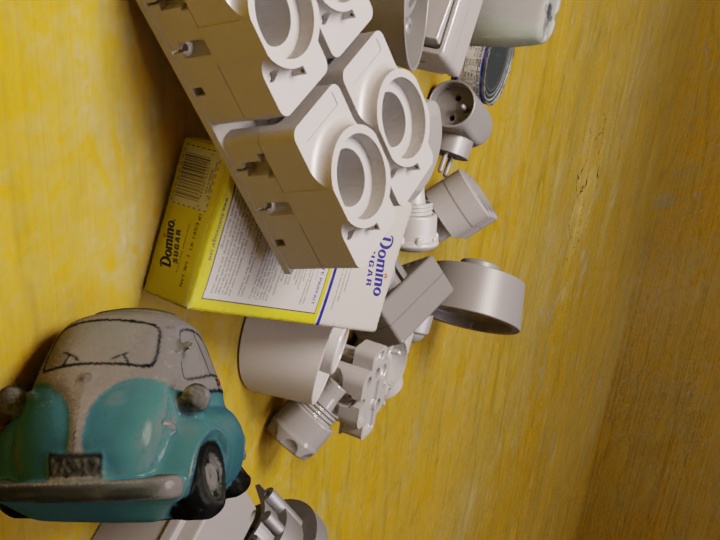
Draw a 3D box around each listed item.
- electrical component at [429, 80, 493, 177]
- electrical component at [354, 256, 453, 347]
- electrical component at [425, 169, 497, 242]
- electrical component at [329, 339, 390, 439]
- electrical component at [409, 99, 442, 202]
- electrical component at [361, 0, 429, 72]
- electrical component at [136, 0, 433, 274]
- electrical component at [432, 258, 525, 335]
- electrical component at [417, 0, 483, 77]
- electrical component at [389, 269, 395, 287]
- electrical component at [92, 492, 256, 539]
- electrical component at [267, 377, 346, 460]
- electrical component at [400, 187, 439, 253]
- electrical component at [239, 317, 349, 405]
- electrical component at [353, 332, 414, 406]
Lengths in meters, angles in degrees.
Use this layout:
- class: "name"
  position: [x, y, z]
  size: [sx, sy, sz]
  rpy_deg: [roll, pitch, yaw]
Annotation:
- class: "electrical component"
  position: [0.086, -0.124, 0.980]
  size: [0.077, 0.044, 0.079]
  rpy_deg: [23, 85, -70]
- class: "electrical component"
  position: [0.024, 0.013, 0.912]
  size: [0.083, 0.047, 0.075]
  rpy_deg: [-42, 105, -39]
- class: "electrical component"
  position: [0.082, -0.052, 1.013]
  size: [0.074, 0.052, 0.138]
  rpy_deg: [-32, 175, 10]
- class: "electrical component"
  position: [-0.014, 0.090, 0.866]
  size: [0.058, 0.057, 0.078]
  rpy_deg: [-32, 135, -60]
- class: "electrical component"
  position: [0.029, -0.097, 0.840]
  size: [0.080, 0.051, 0.080]
  rpy_deg: [17, 90, -70]
- class: "electrical component"
  position: [0.021, -0.189, 0.726]
  size: [0.099, 0.064, 0.099]
  rpy_deg: [17, 90, -70]
- class: "electrical component"
  position: [-0.030, -0.103, 0.569]
  size: [0.105, 0.060, 0.186]
  rpy_deg: [-56, 132, -39]
- class: "electrical component"
  position: [0.116, 0.022, 1.091]
  size: [0.108, 0.108, 0.060]
  rpy_deg: [44, 59, -68]
- class: "electrical component"
  position: [0.053, -0.202, 0.803]
  size: [0.061, 0.062, 0.096]
  rpy_deg: [22, 85, -70]
- class: "electrical component"
  position: [0.000, 0.000, 0.850]
  size: [0.055, 0.045, 0.045]
  rpy_deg: [1, 105, -70]
- class: "electrical component"
  position: [-0.118, 0.170, 0.654]
  size: [0.078, 0.057, 0.113]
  rpy_deg: [75, 36, -55]
- class: "electrical component"
  position: [-0.037, 0.111, 0.823]
  size: [0.062, 0.043, 0.043]
  rpy_deg: [-49, 157, -3]
- class: "electrical component"
  position: [0.046, -0.048, 0.937]
  size: [0.048, 0.048, 0.062]
  rpy_deg: [-26, 121, -64]
- class: "electrical component"
  position: [-0.044, 0.047, 0.779]
  size: [0.099, 0.064, 0.099]
  rpy_deg: [18, 90, -84]
- class: "electrical component"
  position: [0.017, 0.089, 0.959]
  size: [0.077, 0.044, 0.079]
  rpy_deg: [-59, 147, -35]
